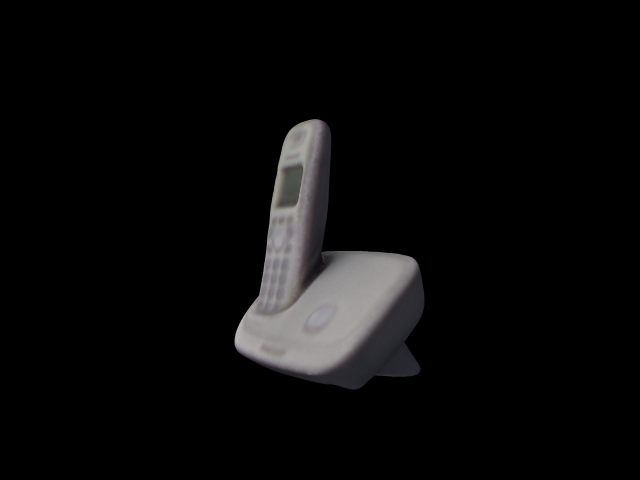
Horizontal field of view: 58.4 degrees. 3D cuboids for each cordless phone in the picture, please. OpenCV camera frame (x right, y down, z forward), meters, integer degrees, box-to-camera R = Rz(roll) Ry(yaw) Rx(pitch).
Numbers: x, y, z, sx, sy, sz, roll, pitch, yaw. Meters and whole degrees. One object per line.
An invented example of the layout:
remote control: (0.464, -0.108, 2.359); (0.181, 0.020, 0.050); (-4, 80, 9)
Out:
cordless phone: (0.004, 0.001, 0.400); (0.094, 0.185, 0.147); (0, 0, -37)
